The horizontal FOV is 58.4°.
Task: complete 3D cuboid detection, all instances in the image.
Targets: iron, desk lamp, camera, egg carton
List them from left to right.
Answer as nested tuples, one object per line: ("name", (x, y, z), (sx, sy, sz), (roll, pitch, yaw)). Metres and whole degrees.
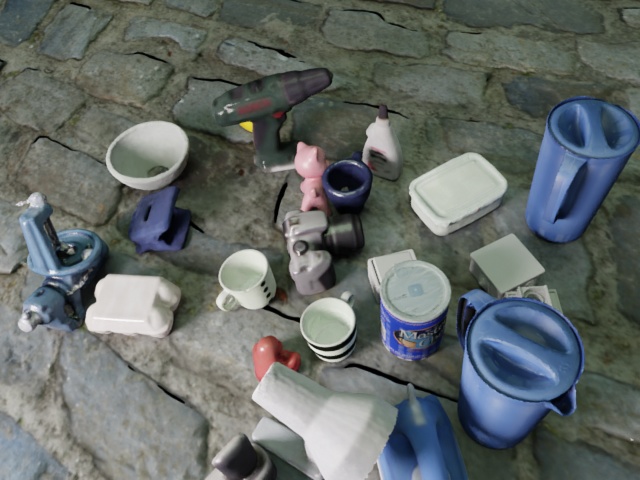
("egg carton", (-0.314, 0.112, 0.969), (0.150, 0.069, 0.107), (2, 55, 7))
("desk lamp", (-0.004, 0.247, 0.754), (0.202, 0.214, 0.118), (23, 60, 21))
("camera", (0.009, 0.004, 0.993), (0.137, 0.101, 0.143), (-11, 55, -2))
("iron", (0.145, 0.316, 0.734), (0.118, 0.142, 0.258), (-13, 55, -3))

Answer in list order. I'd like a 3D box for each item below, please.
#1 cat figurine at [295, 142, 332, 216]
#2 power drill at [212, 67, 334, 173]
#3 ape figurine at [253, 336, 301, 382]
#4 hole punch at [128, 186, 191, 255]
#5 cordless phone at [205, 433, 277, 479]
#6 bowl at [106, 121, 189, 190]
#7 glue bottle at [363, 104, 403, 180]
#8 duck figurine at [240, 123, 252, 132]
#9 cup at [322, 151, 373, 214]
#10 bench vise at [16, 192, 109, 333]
("cat figurine", (-0.013, -0.121, 1.072), (0.067, 0.118, 0.127), (-4, 55, 3))
("power drill", (-0.081, -0.230, 1.100), (0.229, 0.209, 0.075), (-9, 54, -1))
("ape figurine", (-0.074, 0.179, 0.883), (0.077, 0.092, 0.076), (32, 64, 25))
("hole punch", (-0.303, -0.038, 1.060), (0.101, 0.091, 0.108), (0, 55, 6))
("cordless phone", (-0.131, 0.316, 0.736), (0.094, 0.185, 0.148), (33, 64, 25))
("bowl", (-0.338, -0.158, 1.158), (0.167, 0.075, 0.167), (-3, 55, 4))
("glue bottle", (0.117, -0.187, 1.071), (0.078, 0.173, 0.037), (21, 60, 20))
("duck figurine", (-0.135, -0.282, 1.218), (0.104, 0.086, 0.077), (17, 58, 17))
("cup", (0.056, -0.098, 1.063), (0.091, 0.095, 0.118), (13, 57, 15))
("bench vise", (-0.431, 0.040, 0.939), (0.121, 0.220, 0.207), (-7, 55, 1))
